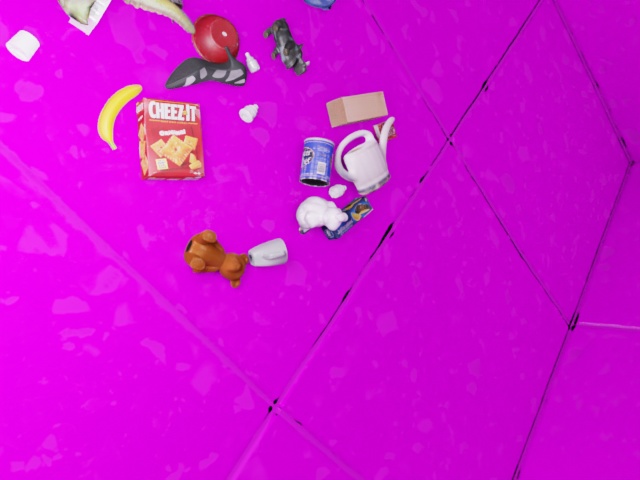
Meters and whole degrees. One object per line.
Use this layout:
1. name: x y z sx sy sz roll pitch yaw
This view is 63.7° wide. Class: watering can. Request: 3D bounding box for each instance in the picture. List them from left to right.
1. watering can: 0.192 -0.300 1.864 0.352 0.104 0.222 -34 108 -32

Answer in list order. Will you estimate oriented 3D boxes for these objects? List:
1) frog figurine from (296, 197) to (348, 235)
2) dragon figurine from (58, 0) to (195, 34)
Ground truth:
1. frog figurine: 0.005 -0.084 1.666 0.139 0.159 0.122 -20 98 -37
2. dragon figurine: -0.519 -0.619 1.255 0.245 0.122 0.405 -45 111 -13
